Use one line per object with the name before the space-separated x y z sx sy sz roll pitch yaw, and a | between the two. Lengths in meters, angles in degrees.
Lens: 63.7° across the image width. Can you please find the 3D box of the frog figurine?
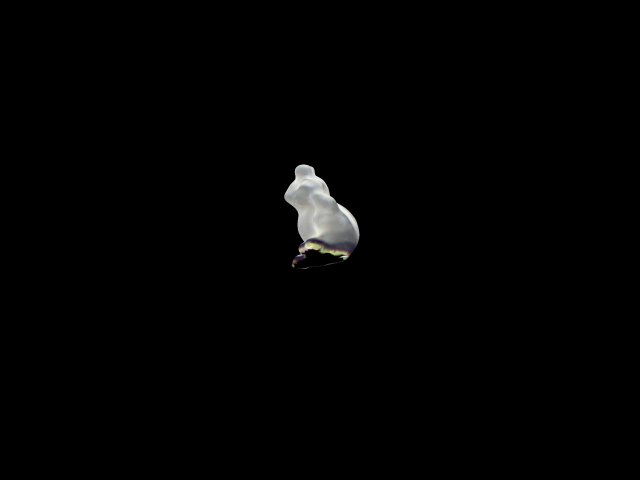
frog figurine | 0.003 -0.043 0.850 0.122 0.162 0.135 -2 -22 5
